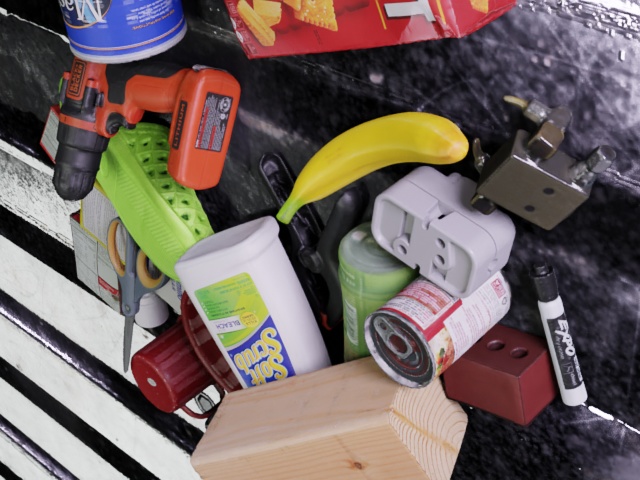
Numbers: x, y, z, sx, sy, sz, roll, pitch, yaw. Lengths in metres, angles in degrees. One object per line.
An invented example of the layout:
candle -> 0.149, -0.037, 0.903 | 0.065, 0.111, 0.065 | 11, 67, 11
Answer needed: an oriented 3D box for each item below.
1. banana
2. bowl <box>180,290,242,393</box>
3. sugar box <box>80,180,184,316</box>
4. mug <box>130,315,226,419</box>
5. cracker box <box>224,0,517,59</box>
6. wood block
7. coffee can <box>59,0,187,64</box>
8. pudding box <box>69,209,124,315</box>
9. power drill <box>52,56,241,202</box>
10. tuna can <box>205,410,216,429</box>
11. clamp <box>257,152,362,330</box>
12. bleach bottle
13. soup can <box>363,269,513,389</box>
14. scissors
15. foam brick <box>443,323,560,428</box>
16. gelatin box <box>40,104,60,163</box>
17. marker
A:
banana -> 0.043, -0.062, 0.807 | 0.037, 0.069, 0.198 | 27, 150, -31
bowl -> -0.070, 0.100, 1.095 | 0.162, 0.055, 0.162 | 32, 140, 30
sugar box -> -0.188, -0.003, 1.160 | 0.176, 0.048, 0.093 | 37, 141, 19
mug -> -0.156, 0.154, 1.225 | 0.117, 0.081, 0.093 | 55, 147, 0
cracker box -> 0.008, -0.211, 0.710 | 0.214, 0.072, 0.164 | 6, 124, 48
wood block -> 0.006, 0.169, 0.895 | 0.206, 0.090, 0.090 | -19, 117, 34
coffee can -> -0.173, -0.232, 0.885 | 0.103, 0.102, 0.140 | 25, 137, 37
pudding box -> -0.253, 0.023, 1.270 | 0.090, 0.039, 0.113 | 36, 141, 28
power drill -> -0.168, -0.106, 0.973 | 0.188, 0.057, 0.184 | 21, 103, 34
tuna can -> -0.083, 0.195, 1.168 | 0.086, 0.086, 0.034 | -17, 103, 55
clamp -> -0.006, 0.001, 0.947 | 0.120, 0.039, 0.171 | 39, 145, 39
bleach bottle -> -0.032, 0.107, 0.977 | 0.103, 0.068, 0.251 | -18, 108, 31
soup can -> 0.091, 0.057, 0.816 | 0.069, 0.102, 0.068 | 31, 140, 30
scissors -> -0.191, 0.070, 1.147 | 0.096, 0.016, 0.202 | 15, 121, 34
foam brick -> 0.142, 0.103, 0.840 | 0.078, 0.052, 0.051 | 15, 130, 42
gelatin box -> -0.273, -0.106, 1.188 | 0.073, 0.030, 0.089 | 52, 147, 6
marker -> 0.177, 0.070, 0.796 | 0.020, 0.020, 0.121 | 9, 126, 47
